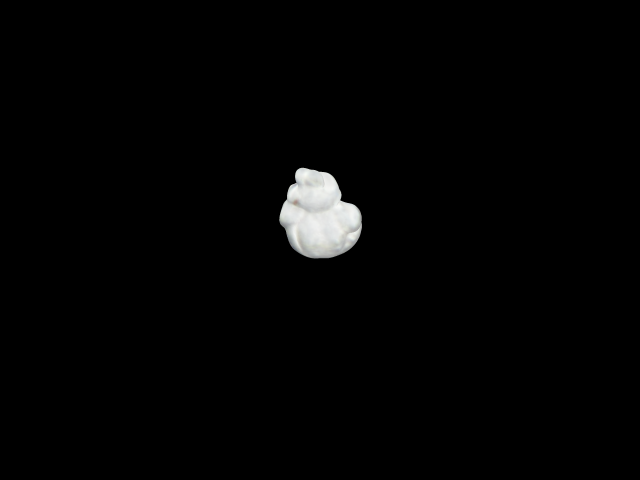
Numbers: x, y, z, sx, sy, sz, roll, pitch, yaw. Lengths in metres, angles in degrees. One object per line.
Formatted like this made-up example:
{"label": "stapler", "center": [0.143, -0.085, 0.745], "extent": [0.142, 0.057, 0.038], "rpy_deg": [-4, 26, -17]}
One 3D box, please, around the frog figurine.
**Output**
{"label": "frog figurine", "center": [0.003, -0.043, 0.850], "extent": [0.137, 0.125, 0.156], "rpy_deg": [13, -26, 7]}
